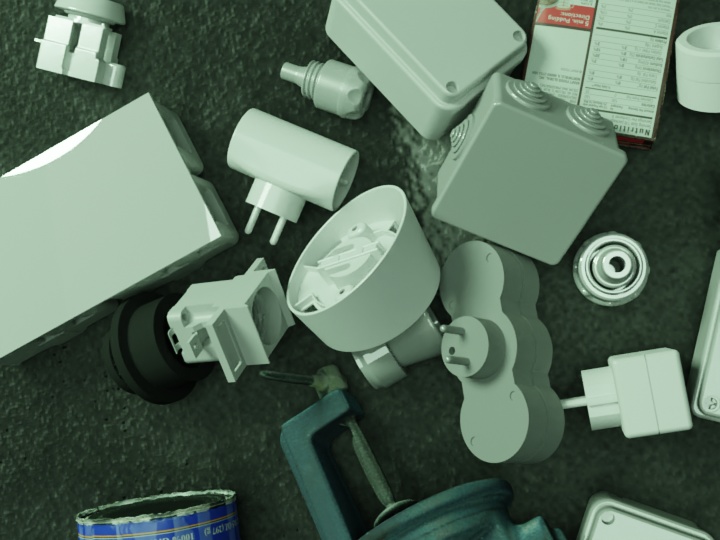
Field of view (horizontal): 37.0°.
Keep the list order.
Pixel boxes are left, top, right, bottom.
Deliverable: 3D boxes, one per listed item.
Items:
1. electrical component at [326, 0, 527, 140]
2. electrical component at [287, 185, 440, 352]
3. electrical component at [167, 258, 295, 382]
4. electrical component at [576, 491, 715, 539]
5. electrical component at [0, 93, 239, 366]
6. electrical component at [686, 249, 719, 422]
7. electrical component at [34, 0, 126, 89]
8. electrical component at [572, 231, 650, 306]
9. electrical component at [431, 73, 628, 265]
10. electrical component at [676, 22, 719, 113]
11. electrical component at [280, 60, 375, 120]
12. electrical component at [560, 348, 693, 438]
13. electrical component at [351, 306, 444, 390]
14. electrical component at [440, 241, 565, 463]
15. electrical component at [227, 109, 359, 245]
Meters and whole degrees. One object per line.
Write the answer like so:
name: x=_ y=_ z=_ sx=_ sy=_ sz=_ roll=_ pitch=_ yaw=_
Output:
electrical component: x=0.041 y=-0.151 z=0.684 sx=0.078 sy=0.057 sz=0.113 roll=-39 pitch=81 yaw=-19
electrical component: x=0.000 y=0.000 z=0.673 sx=0.099 sy=0.099 sz=0.064 roll=-32 pitch=124 yaw=6
electrical component: x=-0.083 y=0.031 z=0.678 sx=0.064 sy=0.081 sz=0.042 roll=-5 pitch=117 yaw=24
electrical component: x=0.164 y=0.201 z=0.659 sx=0.078 sy=0.057 sz=0.113 roll=18 pitch=90 yaw=9
electrical component: x=-0.188 y=-0.022 z=0.725 sx=0.186 sy=0.060 sz=0.105 roll=-28 pitch=83 yaw=7
electrical component: x=0.263 y=0.046 z=0.652 sx=0.109 sy=0.056 sz=0.108 roll=13 pitch=89 yaw=9
electrical component: x=-0.189 y=-0.160 z=0.740 sx=0.066 sy=0.048 sz=0.055 roll=15 pitch=97 yaw=9
electrical component: x=0.157 y=-0.002 z=0.668 sx=0.048 sy=0.062 sz=0.048 roll=0 pitch=87 yaw=9
electrical component: x=0.101 y=-0.063 z=0.659 sx=0.100 sy=0.048 sz=0.099 roll=21 pitch=125 yaw=-10
electrical component: x=0.267 y=-0.113 z=0.662 sx=0.138 sy=0.052 sz=0.073 roll=-3 pitch=123 yaw=14
electrical component: x=-0.023 y=-0.124 z=0.717 sx=0.061 sy=0.035 sz=0.035 roll=20 pitch=90 yaw=12
electrical component: x=0.158 y=0.077 z=0.662 sx=0.077 sy=0.066 sz=0.047 roll=-10 pitch=85 yaw=10
electrical component: x=0.025 y=0.046 z=0.695 sx=0.055 sy=0.045 sz=0.045 roll=-31 pitch=83 yaw=7
electrical component: x=0.075 y=0.048 z=0.655 sx=0.052 sy=0.074 sz=0.138 roll=-24 pitch=66 yaw=41
electrical component: x=-0.051 y=-0.057 z=0.713 sx=0.077 sy=0.043 sz=0.079 roll=23 pitch=91 yaw=10
